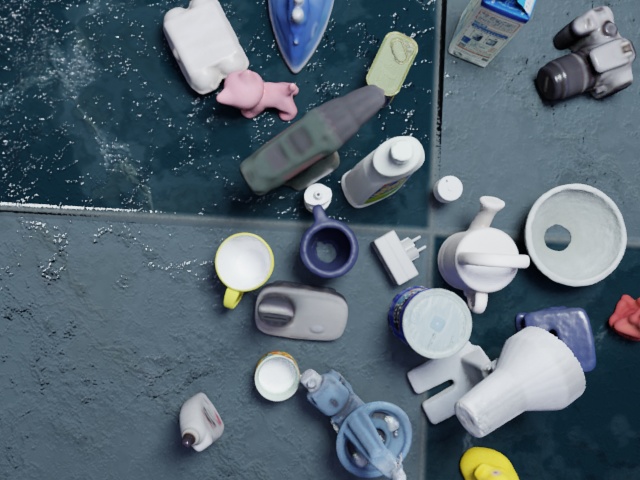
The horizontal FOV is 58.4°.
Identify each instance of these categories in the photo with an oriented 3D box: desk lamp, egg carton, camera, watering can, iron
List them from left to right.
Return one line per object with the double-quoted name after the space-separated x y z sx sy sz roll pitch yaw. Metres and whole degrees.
-0.189 -0.320 0.940 0.107 0.069 0.150 -28 89 -4 "egg carton"
-0.029 -0.415 0.917 0.118 0.141 0.258 4 87 -2 "iron"
0.251 0.023 0.882 0.101 0.194 0.173 -16 88 -3 "watering can"
0.259 0.219 0.863 0.203 0.213 0.118 -28 88 -4 "desk lamp"
0.435 -0.301 0.954 0.137 0.100 0.143 -21 88 -3 "camera"

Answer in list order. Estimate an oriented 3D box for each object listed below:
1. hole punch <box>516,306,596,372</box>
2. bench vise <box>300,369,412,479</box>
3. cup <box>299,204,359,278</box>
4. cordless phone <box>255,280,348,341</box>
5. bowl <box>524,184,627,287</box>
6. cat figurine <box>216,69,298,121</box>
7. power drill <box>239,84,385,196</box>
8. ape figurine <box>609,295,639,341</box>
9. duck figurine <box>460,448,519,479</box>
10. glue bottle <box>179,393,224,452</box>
0.382 0.166 0.933 0.101 0.091 0.109 -9 88 -3 "hole punch"
0.050 0.286 0.847 0.207 0.219 0.121 25 86 -1 "bench vise"
0.008 0.003 0.921 0.091 0.095 0.118 -17 88 -3 "cup"
-0.028 0.112 0.869 0.147 0.185 0.094 4 87 -2 "cordless phone"
0.409 -0.007 0.951 0.167 0.074 0.167 0 87 -3 "bowl"
-0.098 -0.238 0.917 0.128 0.117 0.067 -1 87 -3 "cat figurine"
-0.013 -0.142 0.871 0.229 0.208 0.075 -34 89 -4 "power drill"
0.524 0.132 0.941 0.078 0.092 0.076 -17 88 -3 "ape figurine"
0.282 0.388 0.920 0.104 0.086 0.077 37 86 0 "duck figurine"
-0.184 0.282 0.859 0.037 0.173 0.078 -36 89 -4 "glue bottle"
